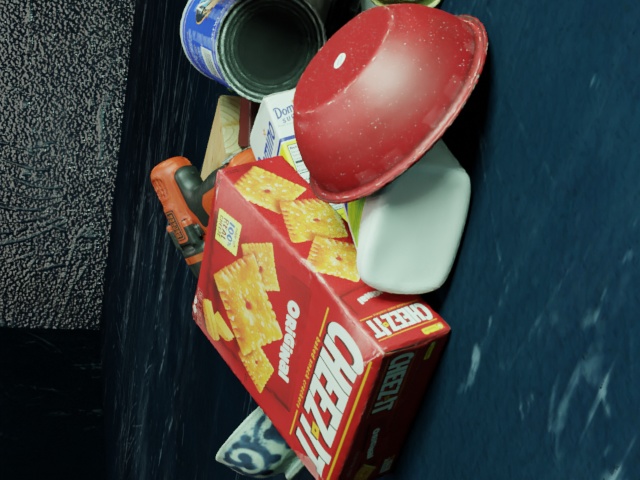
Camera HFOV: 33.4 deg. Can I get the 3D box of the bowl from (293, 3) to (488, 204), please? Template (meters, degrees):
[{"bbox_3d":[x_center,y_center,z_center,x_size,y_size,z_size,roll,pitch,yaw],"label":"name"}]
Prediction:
[{"bbox_3d":[0.033,-0.104,0.714,0.162,0.055,0.162,-38,28,25],"label":"bowl"}]

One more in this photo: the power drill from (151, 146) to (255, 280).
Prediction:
[{"bbox_3d":[-0.088,-0.011,1.081,0.188,0.057,0.184,-16,103,54],"label":"power drill"}]

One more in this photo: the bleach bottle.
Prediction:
[{"bbox_3d":[0.042,-0.065,0.811,0.251,0.068,0.103,-111,31,-59],"label":"bleach bottle"}]

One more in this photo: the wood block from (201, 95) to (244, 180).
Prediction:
[{"bbox_3d":[-0.085,-0.055,1.201,0.206,0.090,0.090,110,157,-47],"label":"wood block"}]

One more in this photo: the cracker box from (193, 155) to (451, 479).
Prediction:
[{"bbox_3d":[-0.012,0.064,0.819,0.214,0.071,0.164,48,139,34],"label":"cracker box"}]

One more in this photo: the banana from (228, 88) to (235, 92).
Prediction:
[{"bbox_3d":[-0.027,-0.165,1.069,0.037,0.069,0.198,52,164,-22],"label":"banana"}]

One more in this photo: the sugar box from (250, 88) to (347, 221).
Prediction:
[{"bbox_3d":[-0.008,-0.031,0.905,0.176,0.048,0.093,66,162,14],"label":"sugar box"}]

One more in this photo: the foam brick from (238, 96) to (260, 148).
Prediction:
[{"bbox_3d":[-0.040,-0.117,1.077,0.051,0.078,0.053,-158,71,-72],"label":"foam brick"}]

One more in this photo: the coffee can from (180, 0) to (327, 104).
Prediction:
[{"bbox_3d":[-0.065,-0.187,0.989,0.140,0.102,0.103,-140,55,-64],"label":"coffee can"}]

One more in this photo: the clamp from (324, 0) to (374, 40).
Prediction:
[{"bbox_3d":[0.040,-0.252,0.892,0.165,0.036,0.210,-151,67,-73],"label":"clamp"}]

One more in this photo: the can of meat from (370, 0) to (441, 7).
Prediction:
[{"bbox_3d":[0.066,-0.229,0.763,0.102,0.057,0.084,113,156,-50],"label":"can of meat"}]
